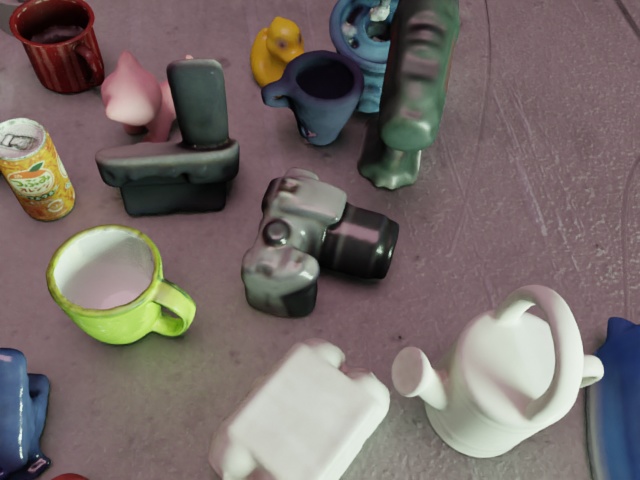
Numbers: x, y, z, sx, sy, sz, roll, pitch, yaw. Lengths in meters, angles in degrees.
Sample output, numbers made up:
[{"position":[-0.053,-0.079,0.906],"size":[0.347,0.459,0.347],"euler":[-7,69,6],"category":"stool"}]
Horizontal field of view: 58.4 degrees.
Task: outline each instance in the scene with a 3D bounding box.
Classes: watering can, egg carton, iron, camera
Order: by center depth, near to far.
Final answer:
[{"position":[0.148,0.109,0.465],"size":[0.173,0.194,0.100],"euler":[-21,63,-18],"category":"watering can"},{"position":[0.309,0.174,0.473],"size":[0.118,0.141,0.258],"euler":[13,58,2],"category":"iron"},{"position":[-0.017,0.158,0.491],"size":[0.107,0.069,0.150],"euler":[35,62,15],"category":"egg carton"},{"position":[0.005,0.002,0.571],"size":[0.136,0.101,0.143],"euler":[16,58,4],"category":"camera"}]

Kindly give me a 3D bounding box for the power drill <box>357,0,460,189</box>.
[{"position":[0.095,-0.166,0.620],"size":[0.075,0.208,0.229],"euler":[10,58,1],"category":"power drill"}]

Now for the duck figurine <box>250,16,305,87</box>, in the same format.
[{"position":[-0.048,-0.241,0.723],"size":[0.078,0.086,0.104],"euler":[-25,64,-19],"category":"duck figurine"}]

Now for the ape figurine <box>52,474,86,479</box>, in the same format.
[{"position":[-0.190,0.209,0.429],"size":[0.078,0.092,0.076],"euler":[-17,62,-16],"category":"ape figurine"}]

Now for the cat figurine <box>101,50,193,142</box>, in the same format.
[{"position":[-0.188,-0.163,0.642],"size":[0.128,0.118,0.067],"euler":[-37,69,-24],"category":"cat figurine"}]

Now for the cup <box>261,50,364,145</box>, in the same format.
[{"position":[-0.011,-0.155,0.669],"size":[0.118,0.095,0.091],"euler":[-14,61,-14],"category":"cup"}]

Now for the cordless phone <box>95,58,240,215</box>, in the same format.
[{"position":[-0.155,-0.112,0.575],"size":[0.148,0.185,0.094],"euler":[-9,60,-11],"category":"cordless phone"}]

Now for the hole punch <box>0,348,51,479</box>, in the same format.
[{"position":[-0.281,0.145,0.459],"size":[0.109,0.091,0.101],"euler":[-3,59,-8],"category":"hole punch"}]

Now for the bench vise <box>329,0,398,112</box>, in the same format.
[{"position":[0.065,-0.295,0.689],"size":[0.121,0.220,0.207],"euler":[-7,60,-10],"category":"bench vise"}]
